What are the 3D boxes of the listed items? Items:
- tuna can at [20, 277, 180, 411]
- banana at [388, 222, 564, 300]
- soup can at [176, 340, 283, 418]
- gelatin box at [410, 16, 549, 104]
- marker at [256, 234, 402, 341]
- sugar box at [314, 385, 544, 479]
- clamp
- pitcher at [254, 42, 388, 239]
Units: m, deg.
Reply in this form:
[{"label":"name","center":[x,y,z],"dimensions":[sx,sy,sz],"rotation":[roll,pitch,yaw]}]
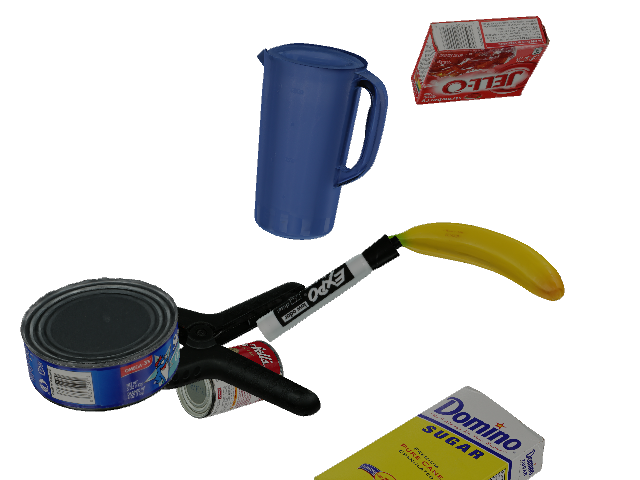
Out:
[{"label":"tuna can","center":[-0.121,0.057,0.596],"dimensions":[0.086,0.034,0.086],"rotation":[0,30,0]},{"label":"banana","center":[0.156,0.017,1.029],"dimensions":[0.198,0.037,0.069],"rotation":[15,42,37]},{"label":"soup can","center":[-0.101,0.153,1.179],"dimensions":[0.102,0.068,0.069],"rotation":[-10,7,-44]},{"label":"gelatin box","center":[0.120,-0.137,0.817],"dimensions":[0.089,0.030,0.073],"rotation":[-5,-23,-11]},{"label":"marker","center":[0.008,0.034,0.783],"dimensions":[0.121,0.020,0.020],"rotation":[-34,-2,2]},{"label":"sugar box","center":[0.091,0.192,0.883],"dimensions":[0.176,0.048,0.093],"rotation":[-28,42,-28]},{"label":"clamp","center":[-0.101,0.101,0.956],"dimensions":[0.209,0.036,0.164],"rotation":[-4,37,-12]},{"label":"pitcher","center":[-0.011,-0.126,1.384],"dimensions":[0.144,0.243,0.149],"rotation":[0,23,-18]}]
